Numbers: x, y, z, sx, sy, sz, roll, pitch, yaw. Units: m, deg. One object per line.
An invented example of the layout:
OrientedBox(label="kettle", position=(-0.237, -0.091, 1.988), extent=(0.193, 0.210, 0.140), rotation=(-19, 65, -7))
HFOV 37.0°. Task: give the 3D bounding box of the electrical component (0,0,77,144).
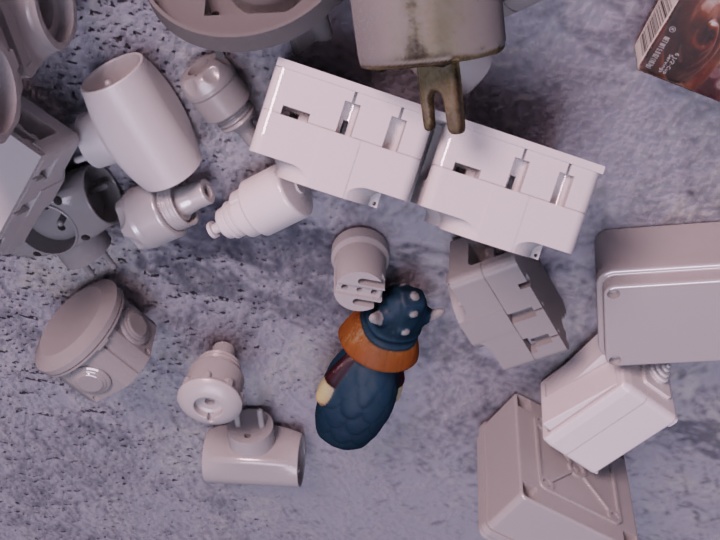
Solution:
OrientedBox(label="electrical component", position=(-0.208, -0.138, 0.551), extent=(0.060, 0.186, 0.105), rotation=(-3, 129, 10))

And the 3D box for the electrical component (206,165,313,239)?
OrientedBox(label="electrical component", position=(-0.067, -0.041, 0.708), extent=(0.078, 0.040, 0.040), rotation=(-24, 123, 25))

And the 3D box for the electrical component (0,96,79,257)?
OrientedBox(label="electrical component", position=(-0.260, -0.084, 0.656), extent=(0.150, 0.061, 0.089), rotation=(35, 111, -1))

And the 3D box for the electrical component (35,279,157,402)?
OrientedBox(label="electrical component", position=(-0.190, 0.051, 0.775), extent=(0.080, 0.080, 0.051), rotation=(-27, 127, 26))

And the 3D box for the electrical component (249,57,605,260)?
OrientedBox(label="electrical component", position=(0.031, -0.061, 0.627), extent=(0.186, 0.105, 0.060), rotation=(17, 95, -7))

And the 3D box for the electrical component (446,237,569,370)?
OrientedBox(label="electrical component", position=(0.098, 0.019, 0.730), extent=(0.056, 0.050, 0.089), rotation=(-21, 124, 22))

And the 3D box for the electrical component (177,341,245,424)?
OrientedBox(label="electrical component", position=(-0.107, 0.080, 0.798), extent=(0.048, 0.062, 0.048), rotation=(3, 129, 4))

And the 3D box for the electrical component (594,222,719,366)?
OrientedBox(label="electrical component", position=(0.213, 0.017, 0.710), extent=(0.113, 0.057, 0.078), rotation=(-4, 129, 10))

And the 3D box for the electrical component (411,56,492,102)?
OrientedBox(label="electrical component", position=(0.042, -0.132, 0.620), extent=(0.040, 0.040, 0.078), rotation=(-33, 119, 29))

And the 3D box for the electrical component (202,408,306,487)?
OrientedBox(label="electrical component", position=(-0.086, 0.137, 0.855), extent=(0.077, 0.043, 0.079), rotation=(2, 129, 6))

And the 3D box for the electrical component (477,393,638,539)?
OrientedBox(label="electrical component", position=(0.146, 0.164, 0.807), extent=(0.109, 0.108, 0.056), rotation=(28, 124, -15))

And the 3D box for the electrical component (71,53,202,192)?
OrientedBox(label="electrical component", position=(-0.152, -0.087, 0.679), extent=(0.079, 0.043, 0.077), rotation=(-15, 126, 18))

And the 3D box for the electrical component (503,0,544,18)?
OrientedBox(label="electrical component", position=(0.071, -0.162, 0.583), extent=(0.047, 0.055, 0.055), rotation=(-23, 123, 28))

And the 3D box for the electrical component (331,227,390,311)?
OrientedBox(label="electrical component", position=(0.000, 0.000, 0.728), extent=(0.040, 0.046, 0.040), rotation=(1, 129, 1))

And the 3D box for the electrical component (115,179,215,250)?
OrientedBox(label="electrical component", position=(-0.127, -0.042, 0.713), extent=(0.062, 0.043, 0.043), rotation=(-20, 124, 20))

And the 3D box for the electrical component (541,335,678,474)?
OrientedBox(label="electrical component", position=(0.178, 0.088, 0.770), extent=(0.061, 0.061, 0.096), rotation=(34, 125, -19))

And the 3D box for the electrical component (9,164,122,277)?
OrientedBox(label="electrical component", position=(-0.197, -0.027, 0.733), extent=(0.077, 0.044, 0.079), rotation=(-17, 125, 20))

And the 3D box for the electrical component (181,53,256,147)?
OrientedBox(label="electrical component", position=(-0.082, -0.102, 0.664), extent=(0.035, 0.035, 0.061), rotation=(-22, 126, 23))
